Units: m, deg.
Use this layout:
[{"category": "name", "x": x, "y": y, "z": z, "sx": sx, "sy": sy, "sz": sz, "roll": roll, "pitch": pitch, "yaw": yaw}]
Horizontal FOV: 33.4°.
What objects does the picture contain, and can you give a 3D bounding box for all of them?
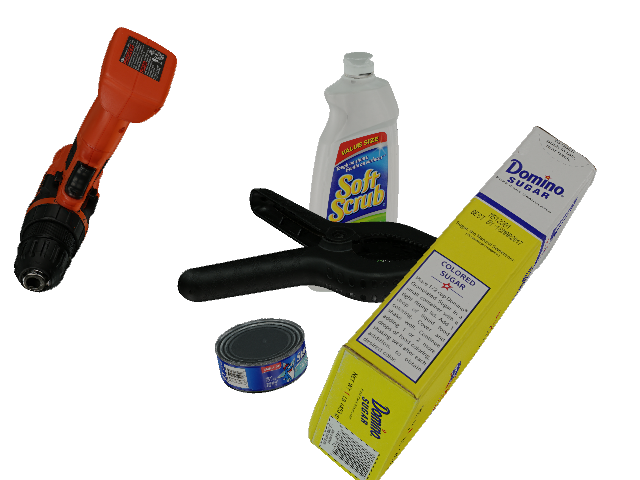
[{"category": "sugar box", "x": 0.066, "y": 0.030, "z": 0.517, "sx": 0.176, "sy": 0.048, "sz": 0.093, "roll": -43, "pitch": -17, "yaw": -34}, {"category": "power drill", "x": -0.188, "y": -0.067, "z": 0.871, "sx": 0.057, "sy": 0.188, "sz": 0.184, "roll": 27, "pitch": 32, "yaw": -19}, {"category": "tuna can", "x": -0.055, "y": 0.109, "z": 1.012, "sx": 0.086, "sy": 0.034, "sz": 0.086, "roll": -7, "pitch": 24, "yaw": 3}, {"category": "bleach bottle", "x": 0.031, "y": -0.071, "z": 1.120, "sx": 0.102, "sy": 0.251, "sz": 0.068, "roll": -2, "pitch": 25, "yaw": -4}, {"category": "clamp", "x": 0.011, "y": 0.006, "z": 0.830, "sx": 0.210, "sy": 0.036, "sz": 0.164, "roll": 4, "pitch": 29, "yaw": 10}]
